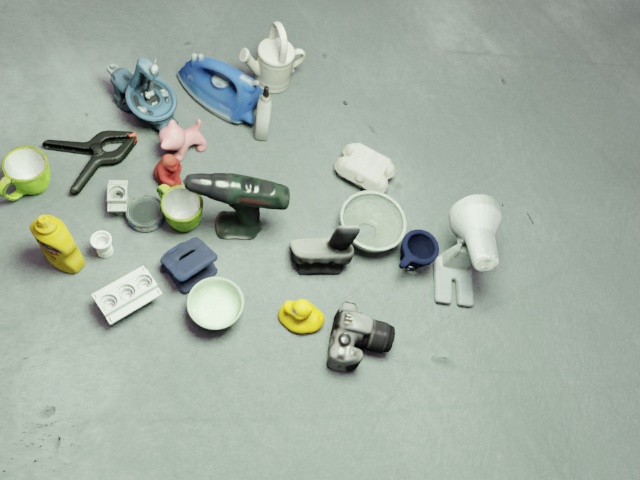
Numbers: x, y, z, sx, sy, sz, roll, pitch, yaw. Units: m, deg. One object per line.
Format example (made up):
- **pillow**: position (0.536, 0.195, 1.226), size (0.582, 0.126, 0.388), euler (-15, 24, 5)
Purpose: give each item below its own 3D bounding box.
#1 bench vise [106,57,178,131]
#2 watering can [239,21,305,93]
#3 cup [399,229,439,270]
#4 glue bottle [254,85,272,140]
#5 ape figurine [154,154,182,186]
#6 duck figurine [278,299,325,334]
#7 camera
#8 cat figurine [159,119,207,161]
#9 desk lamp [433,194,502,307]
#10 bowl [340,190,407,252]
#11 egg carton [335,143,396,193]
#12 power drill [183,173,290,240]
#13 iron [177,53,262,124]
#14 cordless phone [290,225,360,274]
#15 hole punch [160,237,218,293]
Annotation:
- **bench vise**: position (-0.439, -0.366, 1.374), size (0.207, 0.219, 0.121), euler (22, 62, 0)
- **watering can**: position (-0.123, -0.485, 1.511), size (0.173, 0.194, 0.101), euler (-35, 75, -24)
- **cup**: position (0.222, 0.042, 1.380), size (0.091, 0.095, 0.118), euler (43, 64, 11)
- **glue bottle**: position (-0.142, -0.329, 1.443), size (0.037, 0.173, 0.078), euler (3, 64, -9)
- **ape figurine**: position (-0.359, -0.170, 1.367), size (0.076, 0.092, 0.078), euler (29, 62, 4)
- **duck figurine**: position (-0.037, 0.162, 1.274), size (0.104, 0.086, 0.077), euler (17, 62, -3)
- **camera**: position (0.094, 0.217, 1.265), size (0.137, 0.101, 0.143), euler (14, 62, -4)
- **cat figurine**: position (-0.340, -0.253, 1.397), size (0.128, 0.117, 0.067), euler (-33, 74, -23)
- **desk lamp**: position (0.352, 0.026, 1.347), size (0.118, 0.213, 0.203), euler (7, 63, -8)
- **bowl**: position (0.124, -0.034, 1.409), size (0.167, 0.074, 0.167), euler (5, 64, -9)
- **egg carton**: position (0.117, -0.184, 1.483), size (0.150, 0.069, 0.107), euler (28, 62, 3)
- **power drill**: position (-0.188, -0.079, 1.292), size (0.230, 0.208, 0.075), euler (0, 64, -11)
- **iron**: position (-0.261, -0.413, 1.477), size (0.258, 0.141, 0.119), euler (28, 62, 3)
- **cordless phone**: position (0.012, 0.005, 1.305), size (0.148, 0.185, 0.094), euler (-4, 65, -13)
- **hole punch**: position (-0.293, 0.048, 1.274), size (0.109, 0.091, 0.101), euler (-35, 75, -24)
